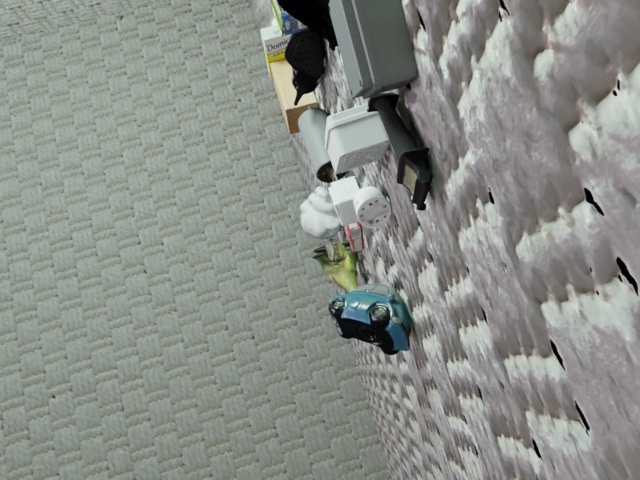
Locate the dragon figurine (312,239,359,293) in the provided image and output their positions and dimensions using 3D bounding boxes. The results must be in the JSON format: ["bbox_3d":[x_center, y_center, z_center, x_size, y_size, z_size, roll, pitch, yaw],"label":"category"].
[{"bbox_3d":[0.081,0.121,1.415,0.412,0.122,0.242,-61,-52,-82],"label":"dragon figurine"}]

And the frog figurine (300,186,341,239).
[{"bbox_3d":[0.005,-0.078,1.557,0.138,0.124,0.156,39,156,14],"label":"frog figurine"}]
